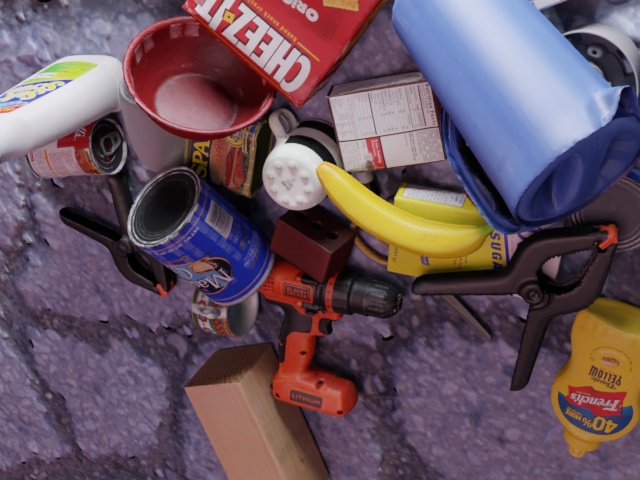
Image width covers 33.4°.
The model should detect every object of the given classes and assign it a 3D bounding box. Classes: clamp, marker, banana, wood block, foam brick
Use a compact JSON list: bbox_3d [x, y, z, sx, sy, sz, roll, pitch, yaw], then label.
[{"bbox_3d":[0.205,0.045,1.072,0.164,0.036,0.210,38,121,-6],"label":"clamp"},{"bbox_3d":[-0.235,-0.007,1.323,0.171,0.039,0.120,43,132,-7],"label":"clamp"},{"bbox_3d":[0.042,-0.093,1.145,0.020,0.020,0.121,-4,115,29],"label":"marker"},{"bbox_3d":[0.084,-0.023,1.076,0.198,0.037,0.070,18,116,17],"label":"banana"},{"bbox_3d":[-0.077,0.244,1.354,0.091,0.090,0.206,-11,112,31],"label":"wood block"},{"bbox_3d":[-0.008,0.001,1.194,0.078,0.052,0.051,33,134,19],"label":"foam brick"}]

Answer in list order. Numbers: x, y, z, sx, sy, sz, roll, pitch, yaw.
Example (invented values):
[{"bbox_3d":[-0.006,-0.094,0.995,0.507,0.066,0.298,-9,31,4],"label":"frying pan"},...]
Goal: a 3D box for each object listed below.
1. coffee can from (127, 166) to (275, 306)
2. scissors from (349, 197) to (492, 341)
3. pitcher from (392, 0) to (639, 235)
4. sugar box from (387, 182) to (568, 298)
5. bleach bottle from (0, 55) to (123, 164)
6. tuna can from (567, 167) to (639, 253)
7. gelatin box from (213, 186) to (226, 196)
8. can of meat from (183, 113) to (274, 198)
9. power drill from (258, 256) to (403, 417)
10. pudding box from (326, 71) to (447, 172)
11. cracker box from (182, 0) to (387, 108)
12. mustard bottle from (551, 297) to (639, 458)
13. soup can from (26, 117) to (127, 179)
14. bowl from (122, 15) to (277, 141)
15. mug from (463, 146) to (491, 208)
[{"bbox_3d":[-0.131,-0.003,1.196,0.103,0.102,0.140,-13,143,32],"label":"coffee can"},{"bbox_3d":[0.124,0.026,1.173,0.202,0.016,0.096,33,127,7],"label":"scissors"},{"bbox_3d":[0.161,-0.133,0.944,0.149,0.145,0.243,-34,63,4],"label":"pitcher"},{"bbox_3d":[0.163,0.003,1.111,0.176,0.048,0.093,12,122,15],"label":"sugar box"},{"bbox_3d":[-0.316,-0.131,1.160,0.103,0.250,0.068,5,119,24],"label":"bleach bottle"},{"bbox_3d":[0.288,-0.032,1.046,0.086,0.033,0.086,12,122,21],"label":"tuna can"},{"bbox_3d":[-0.164,-0.042,1.271,0.073,0.030,0.089,37,127,3],"label":"gelatin box"},{"bbox_3d":[-0.101,-0.105,1.189,0.084,0.057,0.102,19,124,13],"label":"can of meat"},{"bbox_3d":[0.008,0.114,1.258,0.185,0.057,0.188,13,119,24],"label":"power drill"},{"bbox_3d":[0.070,-0.120,1.092,0.113,0.039,0.090,-7,113,14],"label":"pudding box"},{"bbox_3d":[-0.017,-0.261,1.047,0.164,0.072,0.214,41,128,1],"label":"cracker box"},{"bbox_3d":[0.298,0.157,1.133,0.096,0.058,0.192,20,125,15],"label":"mustard bottle"},{"bbox_3d":[-0.291,-0.109,1.276,0.102,0.068,0.068,-2,116,28],"label":"soup can"},{"bbox_3d":[-0.127,-0.159,1.119,0.162,0.162,0.055,31,145,8],"label":"bowl"},{"bbox_3d":[0.203,-0.068,1.025,0.117,0.081,0.093,-25,75,25],"label":"mug"}]
